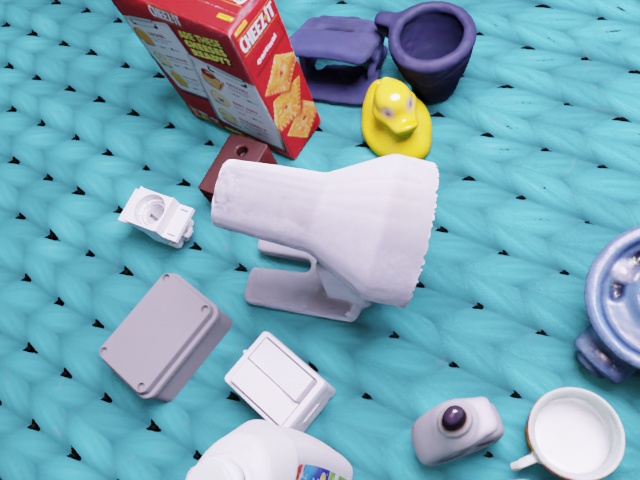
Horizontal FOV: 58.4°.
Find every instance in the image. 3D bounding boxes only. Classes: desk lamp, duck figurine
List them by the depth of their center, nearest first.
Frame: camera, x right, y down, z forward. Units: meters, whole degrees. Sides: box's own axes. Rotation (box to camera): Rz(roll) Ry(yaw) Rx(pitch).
[{"bbox_3d":[0.005,0.002,0.507,0.202,0.214,0.118,6,69,16],"label":"desk lamp"},{"bbox_3d":[0.080,-0.142,0.623,0.077,0.086,0.104,-24,64,2],"label":"duck figurine"}]

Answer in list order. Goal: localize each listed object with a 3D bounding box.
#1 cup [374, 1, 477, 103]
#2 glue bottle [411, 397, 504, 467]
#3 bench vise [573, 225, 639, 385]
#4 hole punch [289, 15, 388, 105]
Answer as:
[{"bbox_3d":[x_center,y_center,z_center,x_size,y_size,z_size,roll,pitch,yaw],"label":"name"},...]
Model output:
[{"bbox_3d":[0.114,-0.203,0.637,0.117,0.095,0.092,31,77,23],"label":"cup"},{"bbox_3d":[0.106,0.145,0.444,0.078,0.173,0.037,-21,64,4],"label":"glue bottle"},{"bbox_3d":[0.288,0.008,0.435,0.121,0.220,0.207,31,77,23],"label":"bench vise"},{"bbox_3d":[0.018,-0.226,0.671,0.108,0.091,0.101,12,70,18],"label":"hole punch"}]
